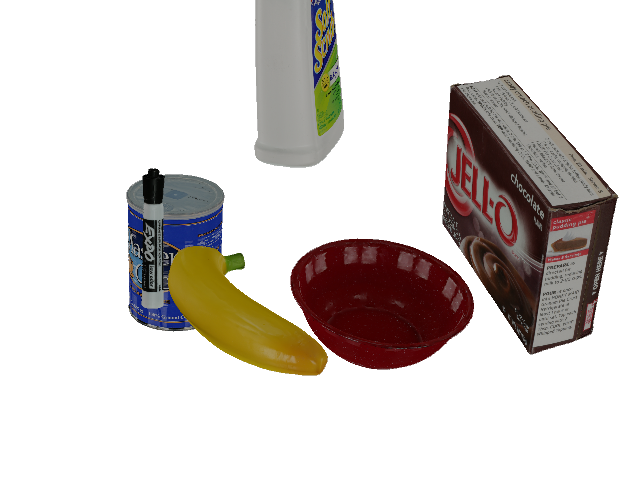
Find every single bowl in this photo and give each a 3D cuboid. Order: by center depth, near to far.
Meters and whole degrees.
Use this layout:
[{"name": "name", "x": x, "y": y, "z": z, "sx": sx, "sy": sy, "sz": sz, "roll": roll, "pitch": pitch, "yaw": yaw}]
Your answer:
[{"name": "bowl", "x": 0.051, "y": 0.064, "z": 0.940, "sx": 0.162, "sy": 0.055, "sz": 0.162, "roll": 6, "pitch": 32, "yaw": -4}]

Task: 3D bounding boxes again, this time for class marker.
[{"name": "marker", "x": -0.143, "y": -0.001, "z": 0.911, "sx": 0.020, "sy": 0.121, "sz": 0.020, "roll": 3, "pitch": 16, "yaw": -1}]

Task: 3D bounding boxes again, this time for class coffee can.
[{"name": "coffee can", "x": -0.157, "y": 0.012, "z": 1.155, "sx": 0.103, "sy": 0.140, "sz": 0.103, "roll": 3, "pitch": 27, "yaw": -2}]

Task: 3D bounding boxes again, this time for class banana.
[{"name": "banana", "x": -0.058, "y": 0.038, "z": 0.686, "sx": 0.069, "sy": 0.037, "sz": 0.198, "roll": -7, "pitch": 21, "yaw": -18}]

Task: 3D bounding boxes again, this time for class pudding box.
[{"name": "pudding box", "x": 0.098, "y": -0.015, "z": 0.528, "sx": 0.039, "sy": 0.090, "sz": 0.113, "roll": -15, "pitch": 41, "yaw": -14}]

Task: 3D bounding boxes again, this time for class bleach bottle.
[{"name": "bleach bottle", "x": -0.024, "y": -0.197, "z": 0.929, "sx": 0.068, "sy": 0.251, "sz": 0.102, "roll": 8, "pitch": 32, "yaw": 19}]
